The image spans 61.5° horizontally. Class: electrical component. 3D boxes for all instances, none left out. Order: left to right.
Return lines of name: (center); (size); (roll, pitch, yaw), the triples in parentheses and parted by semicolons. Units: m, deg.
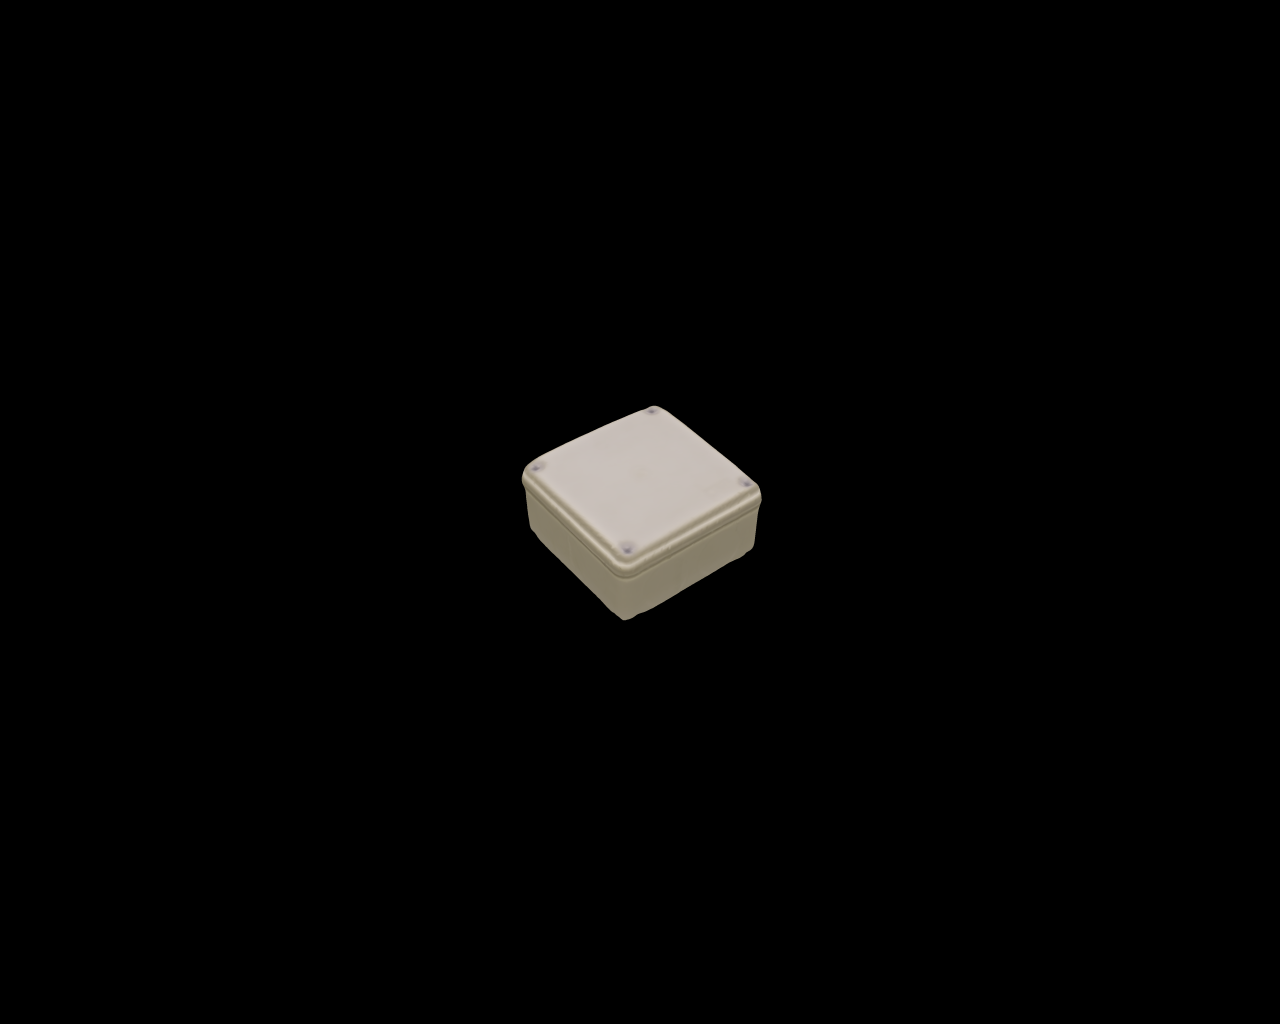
electrical component: (0.001, -0.003, 0.650); (0.109, 0.056, 0.109); (-27, 49, -26)
